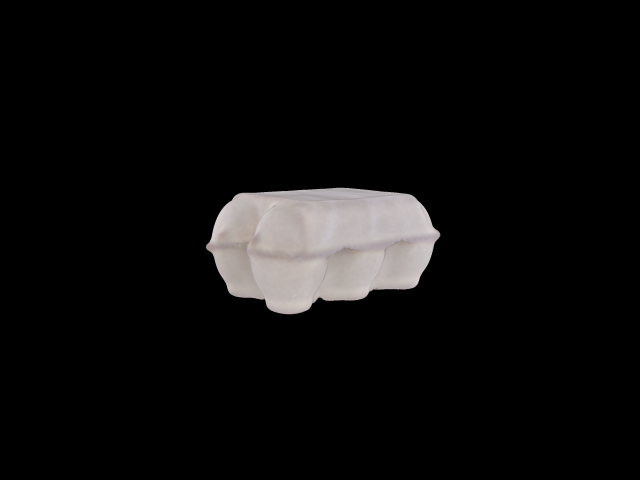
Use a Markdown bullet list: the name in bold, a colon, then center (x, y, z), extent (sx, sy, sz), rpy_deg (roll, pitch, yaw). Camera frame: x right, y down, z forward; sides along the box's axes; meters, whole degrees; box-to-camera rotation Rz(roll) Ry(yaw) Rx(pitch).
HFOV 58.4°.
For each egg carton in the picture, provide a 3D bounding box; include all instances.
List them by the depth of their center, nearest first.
- **egg carton**: center (0.004, 0.001, 0.400), extent (0.151, 0.069, 0.107), rpy_deg (-8, 13, -39)
